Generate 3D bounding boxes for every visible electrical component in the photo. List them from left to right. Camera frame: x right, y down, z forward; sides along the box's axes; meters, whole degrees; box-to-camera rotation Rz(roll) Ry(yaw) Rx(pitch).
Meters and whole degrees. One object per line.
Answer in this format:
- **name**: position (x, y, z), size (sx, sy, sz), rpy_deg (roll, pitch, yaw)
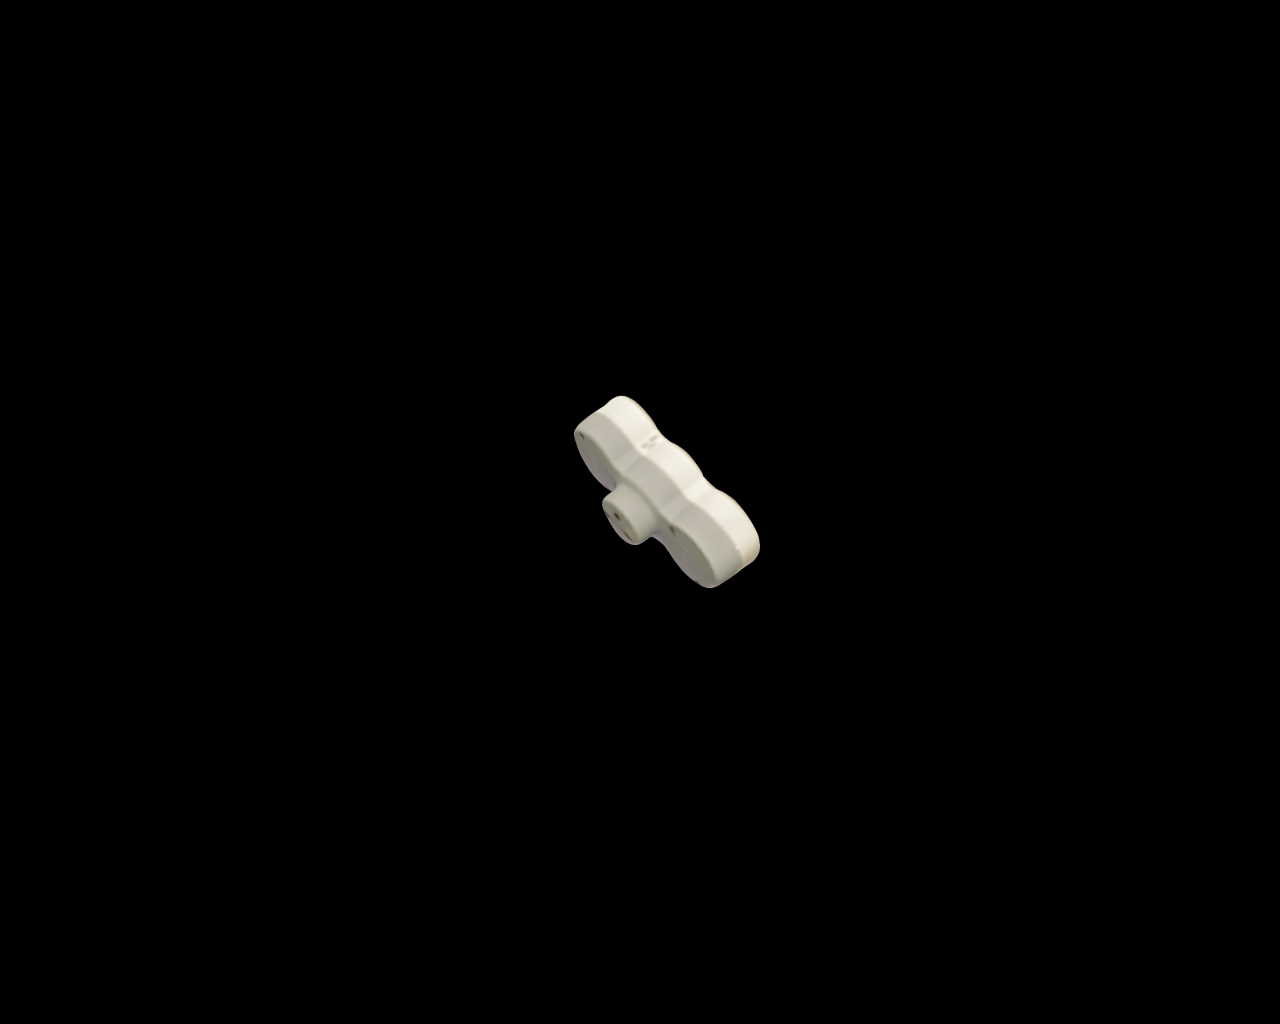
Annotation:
- **electrical component**: position (0.001, -0.003, 0.650), size (0.074, 0.138, 0.052), rpy_deg (-36, -24, -18)
